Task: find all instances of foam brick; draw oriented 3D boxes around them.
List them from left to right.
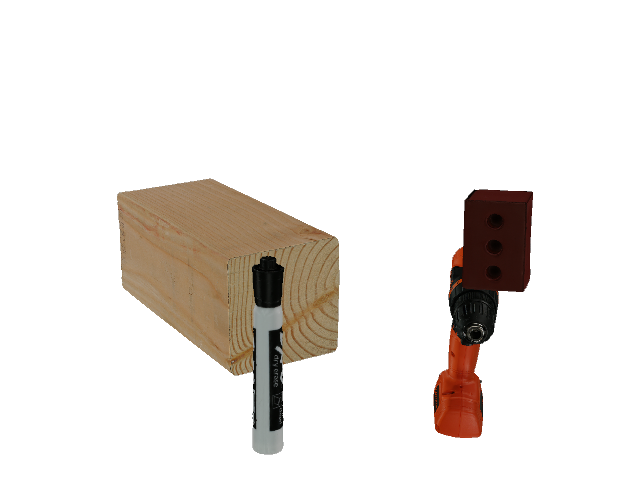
[{"bbox_3d":[0.148,0.000,0.892,0.053,0.078,0.051,3,15,16],"label":"foam brick"}]

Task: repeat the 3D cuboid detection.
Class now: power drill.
[{"bbox_3d":[0.161,0.118,1.165,0.057,0.188,0.184,7,24,6],"label":"power drill"}]

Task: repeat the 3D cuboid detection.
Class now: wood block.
[{"bbox_3d":[-0.077,0.021,0.833,0.090,0.090,0.206,-10,20,-30],"label":"wood block"}]

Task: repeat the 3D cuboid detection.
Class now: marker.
[{"bbox_3d":[-0.031,0.068,0.634,0.020,0.121,0.020,1,15,0],"label":"marker"}]
